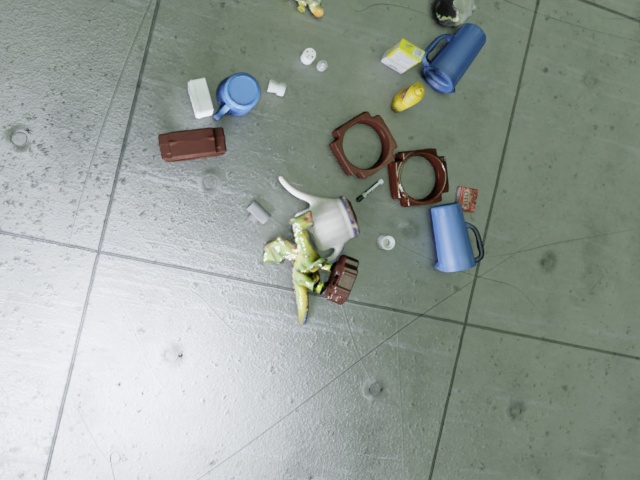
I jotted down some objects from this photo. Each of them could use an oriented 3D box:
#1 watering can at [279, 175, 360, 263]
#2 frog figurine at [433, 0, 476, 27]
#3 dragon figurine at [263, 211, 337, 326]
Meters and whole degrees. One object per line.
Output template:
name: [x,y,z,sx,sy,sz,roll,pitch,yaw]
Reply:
watering can: [0.005,-0.089,1.768,0.225,0.104,0.345,-22,98,-10]
frog figurine: [0.487,-0.846,1.866,0.162,0.121,0.137,-35,92,-45]
dragon figurine: [-0.088,0.088,1.747,0.244,0.123,0.403,32,117,16]
